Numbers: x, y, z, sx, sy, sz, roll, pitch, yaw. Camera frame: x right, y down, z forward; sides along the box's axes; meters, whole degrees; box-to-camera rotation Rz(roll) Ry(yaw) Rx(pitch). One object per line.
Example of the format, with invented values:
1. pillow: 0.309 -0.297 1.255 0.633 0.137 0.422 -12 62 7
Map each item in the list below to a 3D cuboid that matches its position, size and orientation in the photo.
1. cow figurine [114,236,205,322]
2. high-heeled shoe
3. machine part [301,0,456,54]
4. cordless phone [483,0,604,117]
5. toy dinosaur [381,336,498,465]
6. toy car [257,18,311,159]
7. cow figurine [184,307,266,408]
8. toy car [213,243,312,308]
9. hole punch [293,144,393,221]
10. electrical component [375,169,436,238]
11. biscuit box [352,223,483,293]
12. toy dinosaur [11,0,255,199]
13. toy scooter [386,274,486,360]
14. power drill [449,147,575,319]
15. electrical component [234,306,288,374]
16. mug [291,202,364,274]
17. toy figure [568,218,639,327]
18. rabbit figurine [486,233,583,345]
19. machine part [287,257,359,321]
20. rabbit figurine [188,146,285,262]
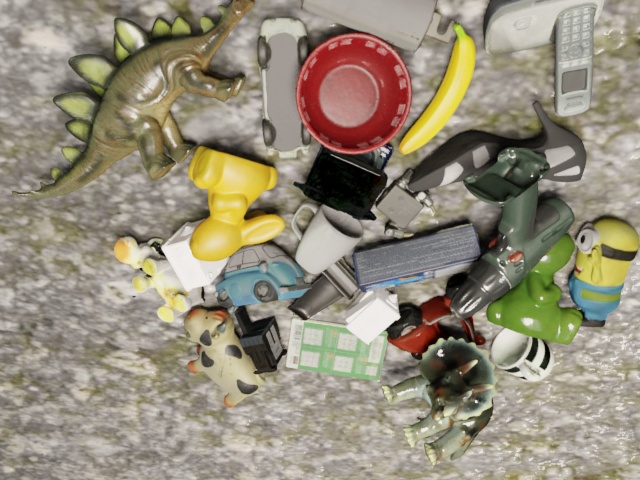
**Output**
1. cow figurine: -0.268 0.053 0.915 0.068 0.098 0.167 -42 87 26
2. high-heeled shoe: 0.266 -0.099 0.804 0.249 0.086 0.145 -30 112 13
3. machine part: 0.065 -0.317 0.720 0.243 0.079 0.079 20 115 -6
4. cordless phone: 0.301 -0.252 0.733 0.147 0.089 0.184 -10 118 8
5. toy dinosaur: 0.243 0.293 0.947 0.192 0.131 0.404 -30 142 11
6. toy car: -0.051 -0.217 0.787 0.074 0.056 0.201 -2 116 -2
7. cow figurine: -0.173 0.201 0.973 0.127 0.085 0.194 -32 107 23
8. toy car: -0.100 0.056 0.896 0.162 0.109 0.103 -9 84 29
9. hole punch: 0.043 -0.106 0.825 0.142 0.092 0.115 21 140 -8
10. electrical component: 0.134 -0.052 0.855 0.078 0.045 0.102 41 111 -16
11. biscuit box: 0.156 0.032 0.872 0.203 0.059 0.063 -13 68 9
12. toy dinosaur: -0.273 -0.191 0.793 0.198 0.105 0.471 43 101 -7
13. toy scooter: 0.213 0.152 0.931 0.184 0.075 0.135 -33 110 12
14. power drill: 0.258 -0.010 0.748 0.232 0.086 0.207 -36 129 -10
15. electrical component: -0.107 0.169 0.957 0.048 0.075 0.119 -14 102 20
16. mug: -0.002 -0.003 0.871 0.109 0.081 0.107 35 119 -2
17. toy figure: 0.452 0.052 0.864 0.089 0.082 0.180 -6 110 -6
18. rabbit figurine: 0.343 0.062 0.875 0.159 0.121 0.170 15 97 5
19. machine part: 0.008 0.092 0.936 0.139 0.039 0.084 -36 112 17
20. rabbit figurine: -0.142 -0.046 0.835 0.162 0.122 0.173 18 91 -33
